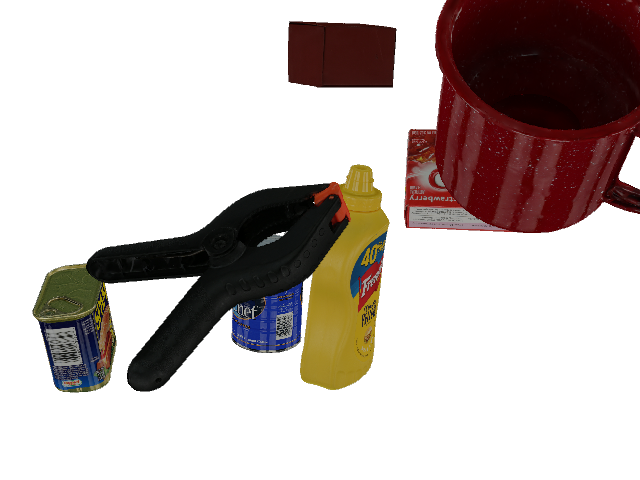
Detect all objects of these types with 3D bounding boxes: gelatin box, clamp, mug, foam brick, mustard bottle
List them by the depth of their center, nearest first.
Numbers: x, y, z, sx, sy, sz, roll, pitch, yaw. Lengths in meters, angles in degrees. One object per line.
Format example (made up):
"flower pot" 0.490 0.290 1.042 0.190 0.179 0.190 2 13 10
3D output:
"mug" 0.101 -0.050 0.440 0.117 0.093 0.081 32 -25 18
"clamp" -0.058 0.022 0.649 0.171 0.120 0.039 -24 -40 4
"gelatin box" 0.105 -0.044 0.762 0.089 0.073 0.030 2 -37 6
"foam brick" 0.018 -0.156 0.899 0.078 0.051 0.053 -6 17 -35
"mustard bottle" 0.024 0.027 0.933 0.058 0.192 0.096 15 22 22

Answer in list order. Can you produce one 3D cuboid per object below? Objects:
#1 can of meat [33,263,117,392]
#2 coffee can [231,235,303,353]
"can of meat" -0.226 0.082 0.998 0.057 0.084 0.102 -6 26 -1
"coffee can" -0.075 0.075 1.522 0.103 0.140 0.103 2 22 -1
